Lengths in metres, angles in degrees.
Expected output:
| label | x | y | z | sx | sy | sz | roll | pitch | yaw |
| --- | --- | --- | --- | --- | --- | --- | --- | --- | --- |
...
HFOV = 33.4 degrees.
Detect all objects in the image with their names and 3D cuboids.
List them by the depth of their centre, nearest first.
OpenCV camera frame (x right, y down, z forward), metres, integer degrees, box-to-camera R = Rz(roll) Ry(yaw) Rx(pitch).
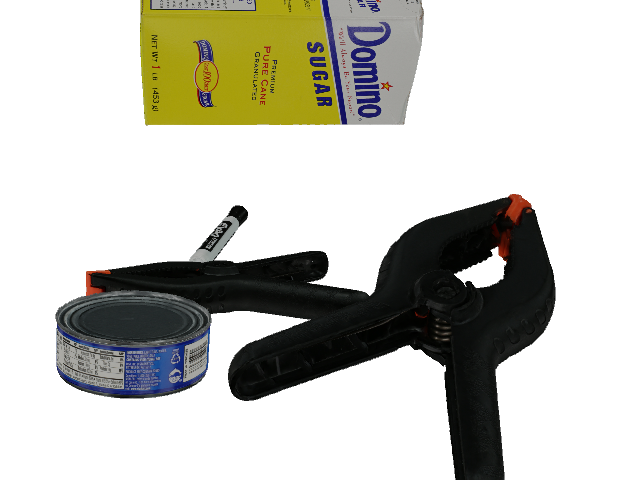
| label | x | y | z | sx | sy | sz | roll | pitch | yaw |
| --- | --- | --- | --- | --- | --- | --- | --- | --- | --- |
| clamp | 0.058 | 0.041 | 0.458 | 0.120 | 0.039 | 0.171 | 36 | 54 | 23 |
| tuna can | -0.104 | 0.057 | 0.597 | 0.086 | 0.034 | 0.086 | 4 | 15 | -1 |
| sugar box | -0.026 | -0.120 | 0.690 | 0.176 | 0.048 | 0.093 | 0 | -41 | -6 |
| clamp | -0.069 | 0.037 | 0.807 | 0.209 | 0.036 | 0.165 | -2 | 10 | -19 |
| marker | -0.097 | -0.004 | 1.043 | 0.020 | 0.020 | 0.121 | 0 | 26 | 18 |
